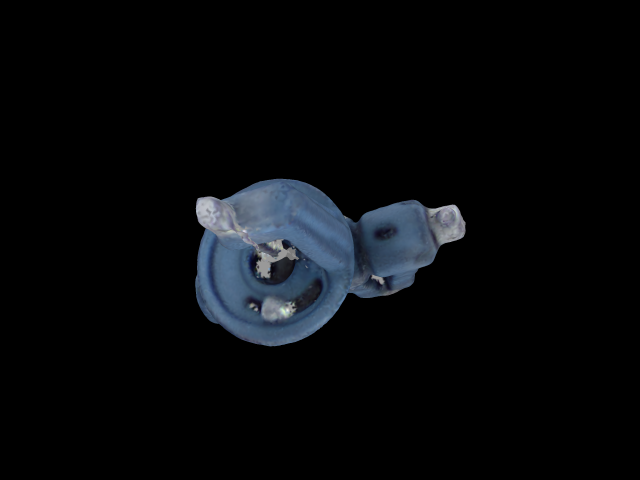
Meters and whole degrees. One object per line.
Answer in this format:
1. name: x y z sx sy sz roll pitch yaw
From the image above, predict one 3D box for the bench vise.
1. bench vise: -0.002 -0.009 0.403 0.207 0.220 0.121 -30 76 -8
